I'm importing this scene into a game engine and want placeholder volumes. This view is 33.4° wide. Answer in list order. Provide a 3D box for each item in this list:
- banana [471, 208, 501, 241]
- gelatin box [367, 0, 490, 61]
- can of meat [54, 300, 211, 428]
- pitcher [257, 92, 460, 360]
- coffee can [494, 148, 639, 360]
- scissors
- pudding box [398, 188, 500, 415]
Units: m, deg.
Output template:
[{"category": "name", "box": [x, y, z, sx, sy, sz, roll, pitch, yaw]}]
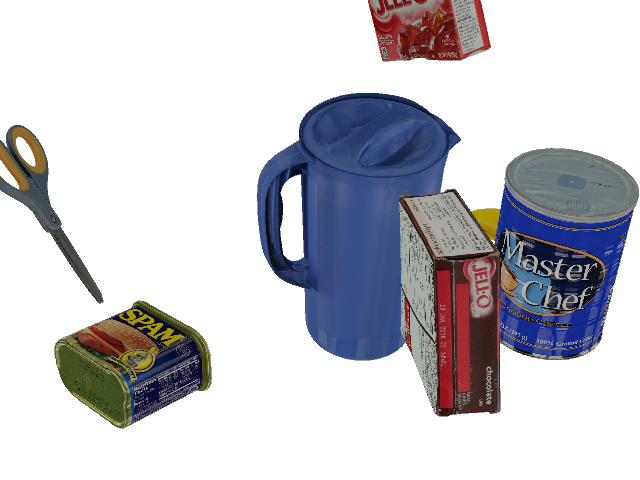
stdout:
[{"category": "banana", "box": [0.206, 0.012, 1.067, 0.069, 0.037, 0.198, -34, 37, -13]}, {"category": "gelatin box", "box": [0.066, -0.156, 0.697, 0.030, 0.073, 0.089, -25, 21, -27]}, {"category": "can of meat", "box": [-0.153, 0.099, 0.864, 0.102, 0.057, 0.083, 23, 35, 39]}, {"category": "pitcher", "box": [0.033, -0.004, 0.997, 0.149, 0.243, 0.144, 16, 41, 16]}, {"category": "coffee can", "box": [0.191, 0.011, 0.864, 0.103, 0.140, 0.103, 2, 34, -2]}, {"category": "scissors", "box": [-0.271, -0.036, 1.076, 0.016, 0.201, 0.096, -25, 28, 26]}, {"category": "pudding box", "box": [0.069, 0.030, 0.583, 0.039, 0.090, 0.113, -4, 20, -6]}]
